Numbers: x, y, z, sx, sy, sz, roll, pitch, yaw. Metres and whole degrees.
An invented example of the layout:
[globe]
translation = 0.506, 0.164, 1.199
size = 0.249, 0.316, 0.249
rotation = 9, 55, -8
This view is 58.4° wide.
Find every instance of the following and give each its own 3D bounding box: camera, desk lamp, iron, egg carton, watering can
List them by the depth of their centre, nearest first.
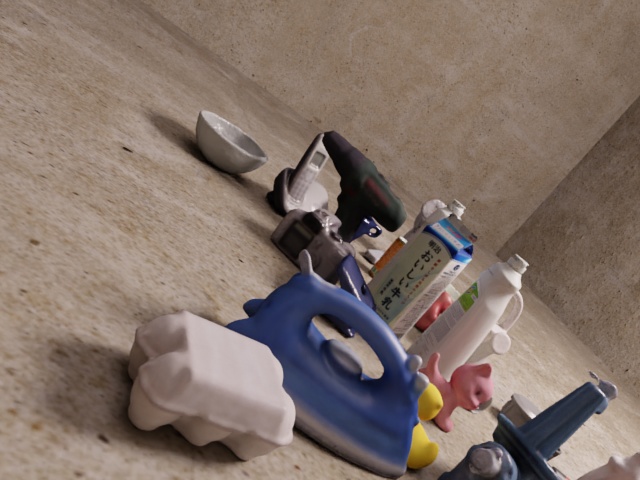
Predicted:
[egg carton]
translation = -0.092, 0.125, 0.493
size = 0.151, 0.069, 0.107
rotation = 30, 17, -31
[iron]
translation = 0.030, 0.133, 0.620
size = 0.258, 0.141, 0.119
rotation = 38, 15, -2
[camera]
translation = 0.010, 0.004, 1.037
size = 0.143, 0.100, 0.137
rotation = 43, 15, 17
[watering can]
translation = 0.306, 0.167, 1.079
size = 0.101, 0.194, 0.172
rotation = 29, 17, -33
[desk lamp]
translation = 0.242, -0.003, 1.390
size = 0.117, 0.213, 0.204
rotation = 45, 16, 22

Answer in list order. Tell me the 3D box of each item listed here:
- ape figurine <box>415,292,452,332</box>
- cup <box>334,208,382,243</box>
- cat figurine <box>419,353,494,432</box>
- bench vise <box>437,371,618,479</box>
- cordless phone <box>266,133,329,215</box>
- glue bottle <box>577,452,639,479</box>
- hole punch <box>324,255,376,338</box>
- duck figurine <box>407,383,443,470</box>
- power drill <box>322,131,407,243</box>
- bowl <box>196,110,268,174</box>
[ape figurine]
translation = 0.235, 0.146, 1.170
size = 0.076, 0.092, 0.078
rotation = 39, 15, 2
[cup]
translation = 0.070, -0.023, 1.273
size = 0.118, 0.095, 0.091
rotation = 34, 15, -16
[cat figurine]
translation = 0.196, 0.210, 0.837
size = 0.128, 0.117, 0.067
rotation = 35, 15, -15
[bench vise]
translation = 0.255, 0.248, 0.663
size = 0.121, 0.219, 0.208
rotation = 45, 16, 22
[cordless phone]
translation = -0.010, -0.126, 1.211
size = 0.148, 0.185, 0.094
rotation = 21, 23, -50
[glue bottle]
translation = 0.456, 0.369, 0.878
size = 0.078, 0.173, 0.037
rotation = 38, 15, -3
[hole punch]
translation = 0.050, 0.086, 0.908
size = 0.101, 0.091, 0.109
rotation = 39, 15, 2
[duck figurine]
translation = 0.114, 0.213, 0.692
size = 0.078, 0.086, 0.104
rotation = 21, 23, -49
[power drill]
translation = 0.045, -0.069, 1.126
size = 0.230, 0.208, 0.075
rotation = 37, 15, -5
[bowl]
translation = -0.192, -0.187, 1.171
size = 0.168, 0.074, 0.167
rotation = 36, 15, -11
